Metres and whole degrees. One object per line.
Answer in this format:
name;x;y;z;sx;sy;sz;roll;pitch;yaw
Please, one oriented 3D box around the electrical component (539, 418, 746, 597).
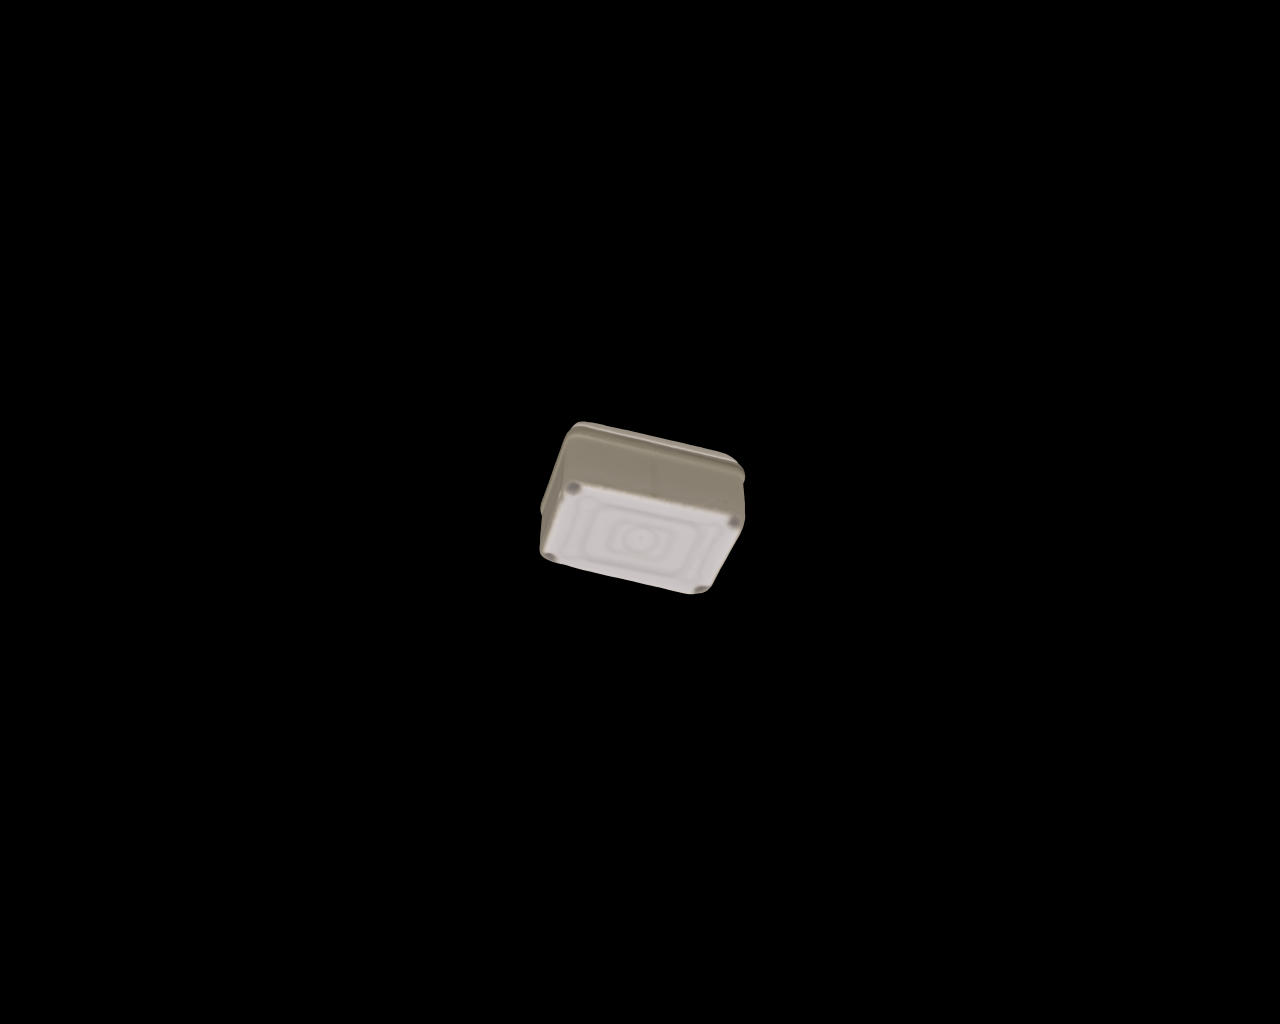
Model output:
electrical component;0.001;-0.003;0.650;0.113;0.057;0.078;13;-47;-12
